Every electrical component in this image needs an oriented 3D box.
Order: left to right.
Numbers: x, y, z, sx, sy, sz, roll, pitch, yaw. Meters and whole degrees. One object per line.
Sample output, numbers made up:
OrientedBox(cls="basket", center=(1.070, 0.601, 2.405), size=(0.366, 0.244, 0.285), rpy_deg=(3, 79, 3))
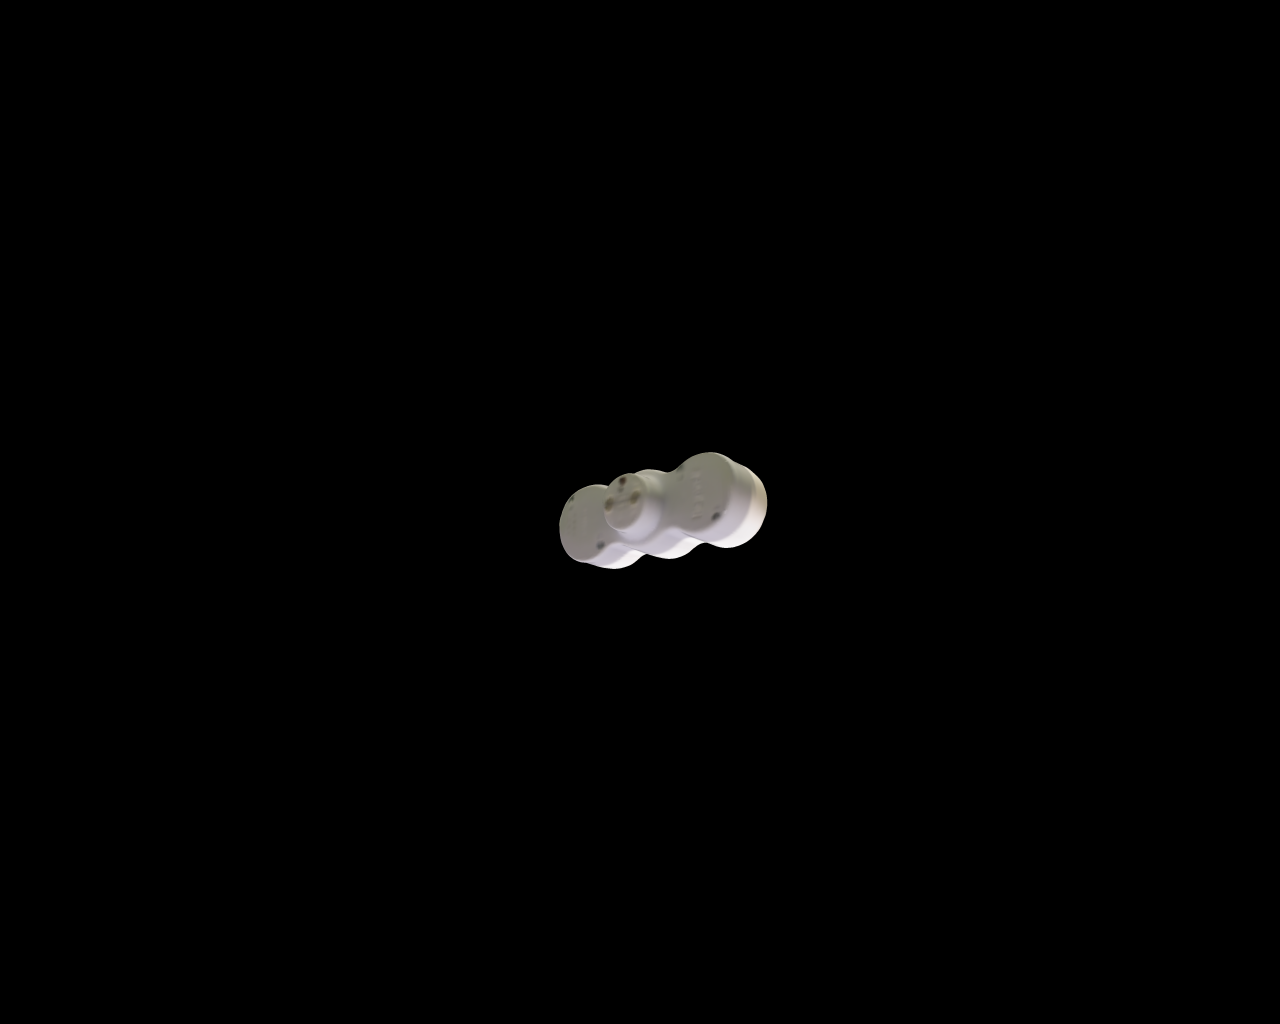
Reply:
OrientedBox(cls="electrical component", center=(0.001, -0.003, 0.650), size=(0.138, 0.052, 0.073), rpy_deg=(-13, -22, 36))
